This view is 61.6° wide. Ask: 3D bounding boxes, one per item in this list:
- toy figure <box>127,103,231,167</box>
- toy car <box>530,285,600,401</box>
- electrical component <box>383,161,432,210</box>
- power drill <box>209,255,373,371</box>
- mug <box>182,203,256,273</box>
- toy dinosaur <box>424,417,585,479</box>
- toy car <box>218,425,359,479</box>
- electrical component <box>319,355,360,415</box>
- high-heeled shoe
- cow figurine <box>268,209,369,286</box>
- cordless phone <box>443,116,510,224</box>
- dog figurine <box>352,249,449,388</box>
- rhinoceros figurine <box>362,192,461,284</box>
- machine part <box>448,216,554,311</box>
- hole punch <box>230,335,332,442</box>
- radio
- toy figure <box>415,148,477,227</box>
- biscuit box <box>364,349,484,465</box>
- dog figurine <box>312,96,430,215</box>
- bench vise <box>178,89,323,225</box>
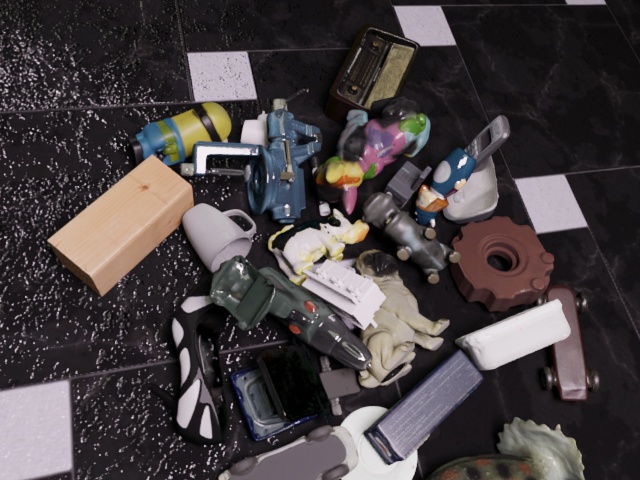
[{"bbox_3d":[-0.241,-0.180,0.935,0.180,0.089,0.082,-20,77,-23],"label":"toy figure"},{"bbox_3d":[0.420,0.174,0.925,0.089,0.053,0.202,0,65,5],"label":"toy car"},{"bbox_3d":[0.152,-0.099,0.963,0.048,0.119,0.075,37,66,6],"label":"electrical component"},{"bbox_3d":[-0.044,0.101,0.768,0.232,0.207,0.086,35,97,34],"label":"power drill"},{"bbox_3d":[-0.167,-0.016,0.878,0.109,0.080,0.107,-40,69,-20],"label":"mug"},{"bbox_3d":[0.225,0.373,0.759,0.405,0.131,0.192,-9,54,-11],"label":"toy dinosaur"},{"bbox_3d":[-0.043,0.324,0.752,0.202,0.056,0.073,-18,64,-15],"label":"toy car"},{"bbox_3d":[0.031,0.222,0.836,0.063,0.021,0.094,-7,66,-16],"label":"electrical component"},{"bbox_3d":[-0.148,0.162,0.781,0.145,0.086,0.248,23,78,21],"label":"high-heeled shoe"},{"bbox_3d":[-0.001,-0.002,0.916,0.167,0.068,0.098,-31,68,-24],"label":"cow figurine"},{"bbox_3d":[0.294,-0.122,0.968,0.089,0.184,0.146,9,63,-13],"label":"cordless phone"},{"bbox_3d":[0.088,0.121,0.867,0.172,0.121,0.191,-29,59,-26],"label":"dog figurine"},{"bbox_3d":[0.153,-0.009,0.909,0.190,0.112,0.073,38,104,-21],"label":"rhinoceros figurine"},{"bbox_3d":[0.316,0.038,0.948,0.179,0.056,0.179,0,57,1],"label":"machine part"},{"bbox_3d":[-0.058,0.222,0.790,0.115,0.092,0.142,5,49,-51],"label":"hole punch"},{"bbox_3d":[0.105,-0.325,1.087,0.131,0.073,0.229,24,62,0],"label":"radio"},{"bbox_3d":[0.216,-0.093,0.965,0.058,0.154,0.064,31,22,-11],"label":"toy figure"},{"bbox_3d":[0.162,0.250,0.816,0.203,0.059,0.063,-30,74,-31],"label":"biscuit box"},{"bbox_3d":[0.084,-0.144,0.935,0.108,0.192,0.219,57,40,-29],"label":"dog figurine"},{"bbox_3d":[-0.113,-0.138,0.906,0.240,0.129,0.223,-1,95,-23],"label":"bench vise"}]
